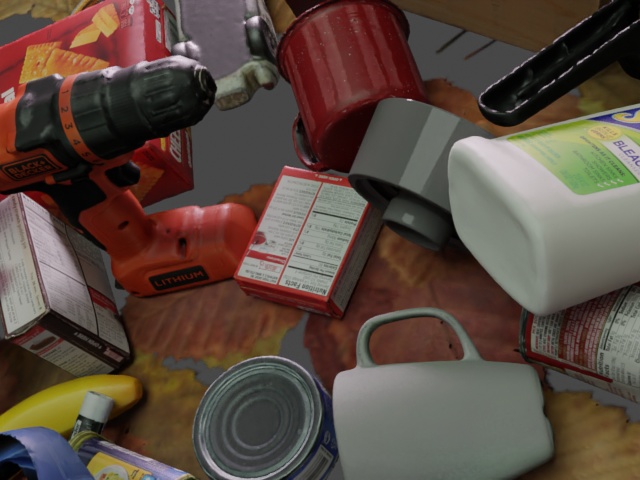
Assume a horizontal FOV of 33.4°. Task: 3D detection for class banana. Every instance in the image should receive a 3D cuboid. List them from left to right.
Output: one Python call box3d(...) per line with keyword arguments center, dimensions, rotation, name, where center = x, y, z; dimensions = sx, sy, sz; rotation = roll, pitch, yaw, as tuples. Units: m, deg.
box3d(center=(-0.201, 0.150, 0.699), dimensions=(0.070, 0.037, 0.198), rotation=(41, 87, 15), name="banana")

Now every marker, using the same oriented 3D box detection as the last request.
box3d(center=(-0.158, 0.154, 0.666), dimensions=(0.020, 0.020, 0.121), rotation=(16, 84, 34), name="marker")

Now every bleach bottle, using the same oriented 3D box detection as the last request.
box3d(center=(0.199, -0.042, 0.547), dimensions=(0.250, 0.068, 0.103), rotation=(-18, 36, -13), name="bleach bottle")

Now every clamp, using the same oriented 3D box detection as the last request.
box3d(center=(0.180, -0.142, 0.575), dimensions=(0.036, 0.209, 0.165), rotation=(39, 125, 37), name="clamp")

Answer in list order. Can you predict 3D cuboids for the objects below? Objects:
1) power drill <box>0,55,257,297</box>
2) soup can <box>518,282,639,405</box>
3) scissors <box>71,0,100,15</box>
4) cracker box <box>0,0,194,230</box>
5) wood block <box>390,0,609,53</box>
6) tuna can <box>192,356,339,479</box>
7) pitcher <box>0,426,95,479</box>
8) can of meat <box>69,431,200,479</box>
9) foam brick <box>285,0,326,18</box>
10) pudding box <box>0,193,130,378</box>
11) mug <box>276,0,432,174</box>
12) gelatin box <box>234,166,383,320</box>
box3d(center=(-0.113, -0.036, 0.666), dimensions=(0.185, 0.187, 0.057), rotation=(-11, 56, 23), name="power drill")
box3d(center=(0.163, 0.049, 0.547), dimensions=(0.102, 0.068, 0.068), rotation=(20, 72, 34), name="soup can")
box3d(center=(-0.135, -0.229, 0.902), dimensions=(0.201, 0.016, 0.096), rotation=(-46, 54, -4), name="scissors")
box3d(center=(-0.205, -0.084, 0.815), dimensions=(0.214, 0.072, 0.164), rotation=(-19, 55, 17), name="cracker box")
box3d(center=(0.093, -0.197, 0.682), dimensions=(0.206, 0.090, 0.090), rotation=(22, 72, 17), name="wood block")
box3d(center=(-0.031, 0.112, 0.629), dimensions=(0.086, 0.033, 0.086), rotation=(-12, 56, 18), name="tuna can")
box3d(center=(-0.172, 0.212, 0.544), dimensions=(0.243, 0.145, 0.149), rotation=(-32, 26, 36), name="pitcher")
box3d(center=(-0.120, 0.174, 0.627), dimensions=(0.084, 0.057, 0.102), rotation=(13, 68, 31), name="can of meat")
box3d(center=(0.015, -0.194, 0.779), dimensions=(0.053, 0.051, 0.078), rotation=(4, 64, 29), name="foam brick")
box3d(center=(-0.178, 0.032, 0.718), dimensions=(0.039, 0.090, 0.113), rotation=(-35, 52, 10), name="pudding box")
box3d(center=(0.018, -0.091, 0.702), dimensions=(0.117, 0.093, 0.081), rotation=(-44, 49, 38), name="mug")
box3d(center=(-0.005, 0.001, 0.687), dimensions=(0.073, 0.030, 0.089), rotation=(12, 68, 31), name="gelatin box")
